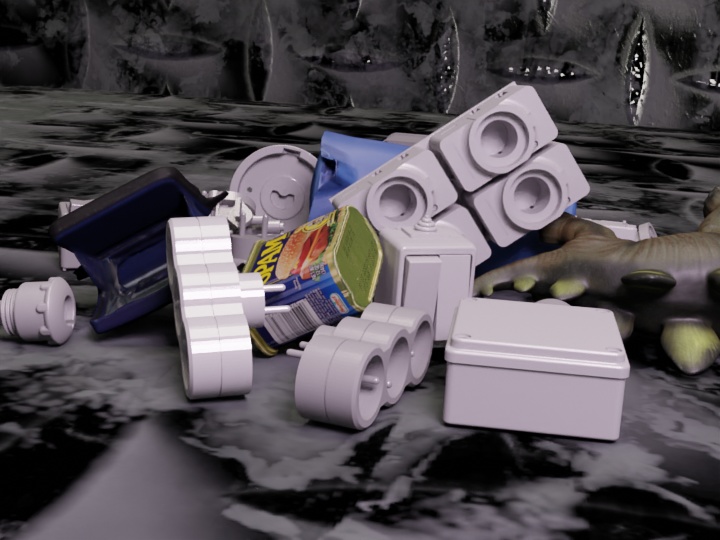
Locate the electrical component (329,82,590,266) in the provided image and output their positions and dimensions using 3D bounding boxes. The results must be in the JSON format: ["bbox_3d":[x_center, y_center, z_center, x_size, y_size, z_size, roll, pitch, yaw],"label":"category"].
[{"bbox_3d":[0.083,-0.061,0.894,0.186,0.105,0.060,-33,13,-1],"label":"electrical component"}]

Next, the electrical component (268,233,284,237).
[{"bbox_3d":[-0.072,-0.005,0.949,0.066,0.048,0.055,-1,22,-15],"label":"electrical component"}]

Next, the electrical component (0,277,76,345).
[{"bbox_3d":[-0.238,0.030,0.768,0.062,0.048,0.048,-2,13,5],"label":"electrical component"}]

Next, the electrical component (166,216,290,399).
[{"bbox_3d":[-0.084,0.021,0.708,0.074,0.052,0.138,-4,49,-15],"label":"electrical component"}]

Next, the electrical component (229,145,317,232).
[{"bbox_3d":[-0.080,-0.077,1.127,0.108,0.108,0.060,3,8,1],"label":"electrical component"}]

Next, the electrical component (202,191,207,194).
[{"bbox_3d":[-0.151,-0.034,0.983,0.066,0.076,0.047,-7,17,-36],"label":"electrical component"}]

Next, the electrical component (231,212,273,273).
[{"bbox_3d":[-0.089,-0.007,0.878,0.077,0.079,0.043,6,7,12],"label":"electrical component"}]

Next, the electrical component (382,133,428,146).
[{"bbox_3d":[0.061,-0.093,1.201,0.078,0.113,0.057,7,17,15],"label":"electrical component"}]

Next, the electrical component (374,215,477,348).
[{"bbox_3d":[0.049,0.008,0.808,0.062,0.096,0.061,-1,17,-17],"label":"electrical component"}]

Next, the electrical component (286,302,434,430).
[{"bbox_3d":[-0.010,0.056,0.688,0.074,0.052,0.138,8,15,22],"label":"electrical component"}]

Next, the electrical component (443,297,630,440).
[{"bbox_3d":[0.111,0.061,0.687,0.109,0.056,0.108,5,13,8],"label":"electrical component"}]

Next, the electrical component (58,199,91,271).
[{"bbox_3d":[-0.234,-0.037,1.009,0.096,0.061,0.062,-1,14,-18],"label":"electrical component"}]

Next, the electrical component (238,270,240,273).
[{"bbox_3d":[-0.080,0.025,0.827,0.062,0.048,0.048,3,11,-36],"label":"electrical component"}]

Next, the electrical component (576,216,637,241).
[{"bbox_3d":[0.232,-0.019,1.055,0.062,0.061,0.096,6,7,6],"label":"electrical component"}]

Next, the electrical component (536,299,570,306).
[{"bbox_3d":[0.139,0.049,0.769,0.045,0.045,0.055,4,14,3],"label":"electrical component"}]
